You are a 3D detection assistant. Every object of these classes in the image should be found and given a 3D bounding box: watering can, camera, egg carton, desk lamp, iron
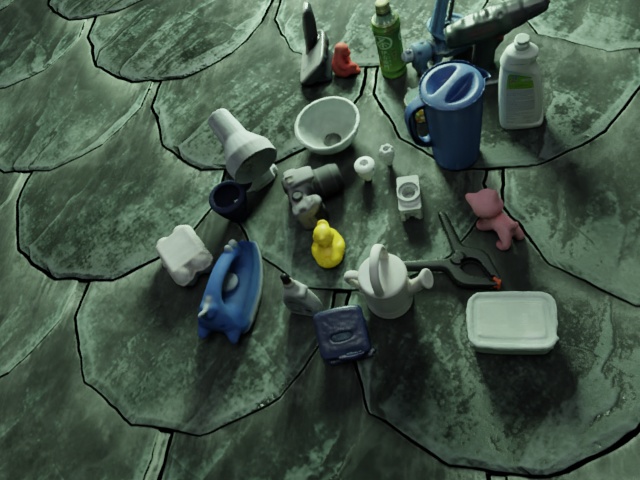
[{"bbox_3d":[0.134,0.075,1.139,0.172,0.194,0.101,-16,59,7],"label":"watering can"},{"bbox_3d":[-0.011,-0.121,1.343,0.137,0.101,0.143,-22,58,3],"label":"camera"},{"bbox_3d":[-0.322,0.036,1.361,0.107,0.069,0.150,-39,59,-7],"label":"egg carton"},{"bbox_3d":[-0.182,-0.205,1.370,0.118,0.214,0.202,-37,59,-6],"label":"desk lamp"},{"bbox_3d":[-0.201,0.088,1.256,0.118,0.142,0.258,5,63,18],"label":"iron"}]

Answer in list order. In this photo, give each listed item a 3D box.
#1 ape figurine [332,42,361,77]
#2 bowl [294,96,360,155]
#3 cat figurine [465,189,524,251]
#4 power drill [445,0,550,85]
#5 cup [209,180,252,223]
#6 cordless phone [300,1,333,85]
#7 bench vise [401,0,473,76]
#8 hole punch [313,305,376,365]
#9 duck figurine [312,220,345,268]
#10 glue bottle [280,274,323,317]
[{"bbox_3d":[0.063,-0.487,1.530,0.076,0.092,0.078,-8,60,11],"label":"ape figurine"},{"bbox_3d":[0.024,-0.273,1.432,0.167,0.075,0.167,-7,60,12],"label":"bowl"},{"bbox_3d":[0.365,-0.056,1.193,0.067,0.118,0.127,-39,59,-7],"label":"cat figurine"},{"bbox_3d":[0.414,-0.469,1.354,0.229,0.209,0.075,-8,60,11],"label":"power drill"},{"bbox_3d":[-0.200,-0.093,1.383,0.118,0.095,0.091,-44,60,-10],"label":"cup"},{"bbox_3d":[-0.027,-0.519,1.518,0.094,0.185,0.147,-7,60,12],"label":"cordless phone"},{"bbox_3d":[0.298,-0.512,1.403,0.121,0.220,0.207,35,76,29],"label":"bench vise"},{"bbox_3d":[0.049,0.193,1.159,0.108,0.091,0.101,-14,59,8],"label":"hole punch"},{"bbox_3d":[0.012,0.005,1.276,0.077,0.086,0.104,-11,60,10],"label":"duck figurine"},{"bbox_3d":[-0.049,0.110,1.183,0.078,0.173,0.037,9,65,20],"label":"glue bottle"}]
